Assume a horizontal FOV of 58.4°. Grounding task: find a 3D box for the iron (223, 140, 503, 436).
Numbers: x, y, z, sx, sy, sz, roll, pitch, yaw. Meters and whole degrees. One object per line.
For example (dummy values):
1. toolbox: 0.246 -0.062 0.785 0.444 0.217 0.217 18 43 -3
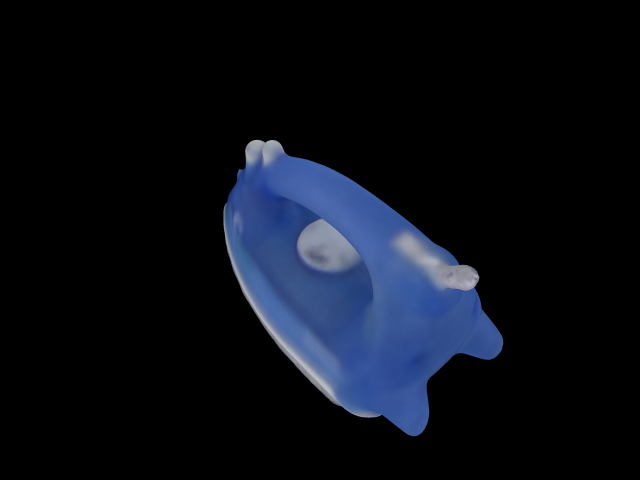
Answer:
1. iron: 0.004 0.001 0.400 0.119 0.141 0.257 -36 58 -27
